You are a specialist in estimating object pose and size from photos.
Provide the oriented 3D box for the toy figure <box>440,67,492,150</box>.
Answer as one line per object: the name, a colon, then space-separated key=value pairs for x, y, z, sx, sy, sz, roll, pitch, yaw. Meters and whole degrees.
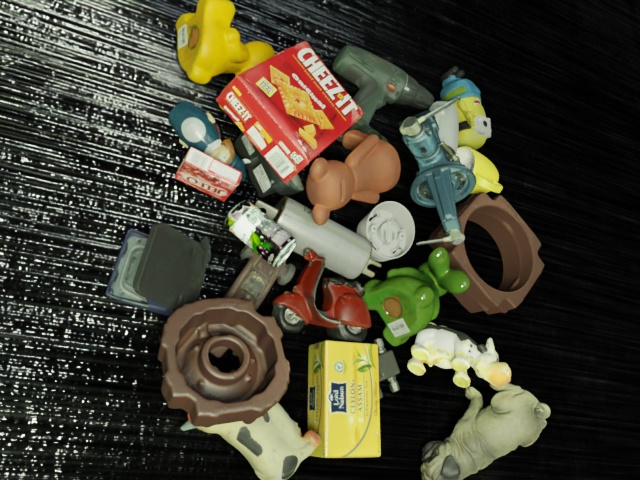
toy figure: x=0.304 y=-0.274 z=1.140 sx=0.082 sy=0.089 sz=0.180 roll=-7 pitch=68 yaw=-27

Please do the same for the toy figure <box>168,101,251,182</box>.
toy figure: x=-0.179 y=-0.153 z=0.868 sx=0.154 sy=0.064 sz=0.058 roll=47 pitch=35 yaw=-1

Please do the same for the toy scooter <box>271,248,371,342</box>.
toy scooter: x=0.009 y=0.089 z=0.859 sx=0.184 sy=0.075 sz=0.135 roll=16 pitch=72 yaw=-31

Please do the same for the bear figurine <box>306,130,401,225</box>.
bear figurine: x=0.037 y=-0.105 z=0.896 sx=0.196 sy=0.132 sz=0.120 roll=-24 pitch=118 yaw=-32

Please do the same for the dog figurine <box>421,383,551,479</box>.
dog figurine: x=0.266 y=0.329 z=0.868 sx=0.121 sy=0.172 sz=0.190 roll=48 pitch=51 yaw=7

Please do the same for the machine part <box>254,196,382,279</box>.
machine part: x=-0.002 y=-0.003 z=0.894 sx=0.243 sy=0.079 sz=0.079 roll=29 pitch=63 yaw=-16

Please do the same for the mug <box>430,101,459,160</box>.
mug: x=0.237 y=-0.227 z=1.073 sx=0.109 sy=0.081 sz=0.107 roll=47 pitch=53 yaw=-57

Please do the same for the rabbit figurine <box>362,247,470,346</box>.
rabbit figurine: x=0.174 y=0.076 z=0.930 sx=0.121 sy=0.159 sz=0.170 roll=51 pitch=43 yaw=8

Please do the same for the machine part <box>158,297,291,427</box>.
machine part: x=-0.128 y=0.159 z=0.712 sx=0.179 sy=0.056 sz=0.179 roll=14 pitch=50 yaw=-17

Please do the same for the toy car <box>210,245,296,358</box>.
toy car: x=-0.113 y=0.084 z=0.825 sx=0.089 sy=0.053 sz=0.202 roll=40 pitch=59 yaw=-13

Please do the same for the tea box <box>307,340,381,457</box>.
tea box: x=0.036 y=0.246 z=0.835 sx=0.098 sy=0.068 sz=0.169 roll=8 pitch=71 yaw=-25

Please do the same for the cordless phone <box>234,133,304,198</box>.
cordless phone: x=-0.039 y=-0.157 z=0.928 sx=0.184 sy=0.089 sz=0.146 roll=-23 pitch=84 yaw=-36

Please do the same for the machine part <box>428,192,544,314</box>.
machine part: x=0.320 y=0.027 z=1.042 sx=0.201 sy=0.087 sz=0.201 roll=48 pitch=59 yaw=-3

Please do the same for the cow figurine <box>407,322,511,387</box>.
cow figurine: x=0.241 y=0.193 z=0.918 sx=0.168 sy=0.068 sz=0.098 roll=11 pitch=40 yaw=18

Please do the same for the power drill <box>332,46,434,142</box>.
power drill: x=0.118 y=-0.260 z=1.042 sx=0.232 sy=0.086 sz=0.207 roll=29 pitch=67 yaw=-19

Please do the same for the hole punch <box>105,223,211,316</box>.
hole punch: x=-0.231 y=0.046 z=0.769 sx=0.115 sy=0.092 sz=0.142 roll=38 pitch=53 yaw=-45

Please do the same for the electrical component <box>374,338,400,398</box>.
electrical component: x=0.099 y=0.215 z=0.904 sx=0.063 sy=0.021 sz=0.094 roll=-13 pitch=80 yaw=-29

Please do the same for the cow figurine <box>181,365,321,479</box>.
cow figurine: x=-0.105 y=0.257 z=0.755 sx=0.195 sy=0.085 sz=0.127 roll=51 pitch=53 yaw=-4

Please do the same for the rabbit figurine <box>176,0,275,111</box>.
rabbit figurine: x=-0.142 y=-0.309 z=0.912 sx=0.173 sy=0.122 sz=0.162 roll=0 pitch=75 yaw=-47

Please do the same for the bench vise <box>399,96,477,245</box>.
bench vise: x=0.212 y=-0.108 z=0.954 sx=0.129 sy=0.223 sz=0.241 roll=-14 pitch=57 yaw=13
